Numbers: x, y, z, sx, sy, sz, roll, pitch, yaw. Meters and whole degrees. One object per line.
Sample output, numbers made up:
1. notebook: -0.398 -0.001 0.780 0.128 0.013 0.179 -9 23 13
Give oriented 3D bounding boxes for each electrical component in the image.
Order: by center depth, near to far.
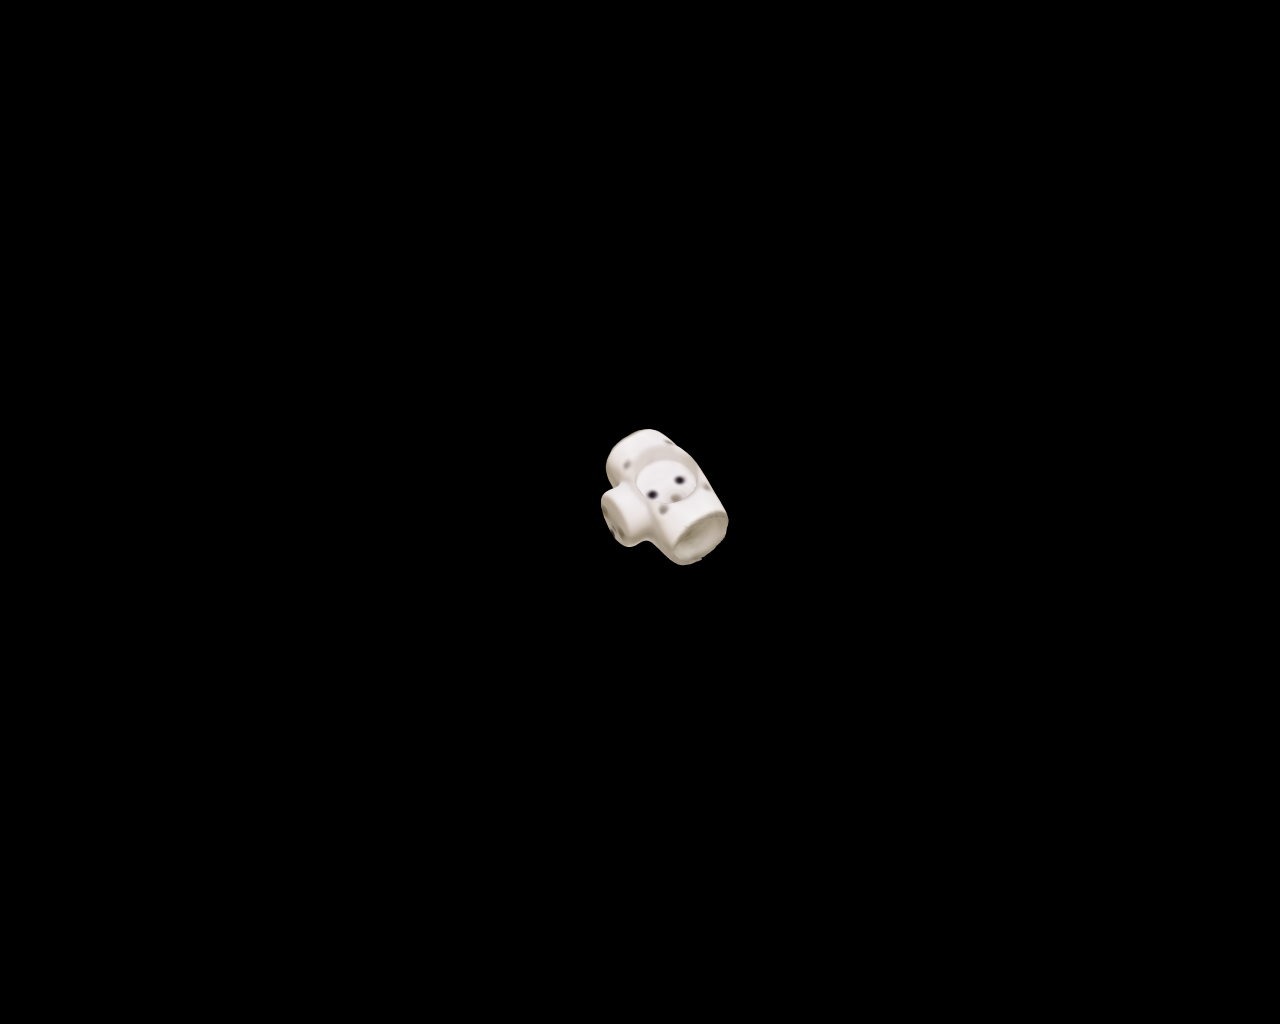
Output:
1. electrical component: 0.001 -0.003 0.650 0.079 0.077 0.044 -27 -32 -18
